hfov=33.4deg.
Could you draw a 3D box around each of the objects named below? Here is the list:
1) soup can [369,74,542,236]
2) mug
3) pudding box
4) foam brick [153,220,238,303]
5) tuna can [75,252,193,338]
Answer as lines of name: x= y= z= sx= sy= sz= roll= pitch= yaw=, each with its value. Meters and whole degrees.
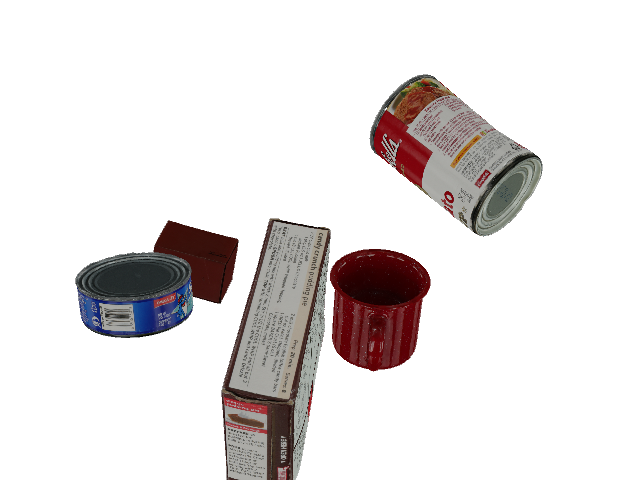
soup can: x=0.093 y=-0.059 z=0.734 sx=0.102 sy=0.069 sz=0.068 roll=42 pitch=23 yaw=28
mug: x=0.053 y=0.074 z=0.995 sx=0.093 sy=0.081 sz=0.117 roll=3 pitch=34 yaw=0
pudding box: x=-0.022 y=0.059 z=0.559 sx=0.039 sy=0.113 sz=0.090 roll=7 pitch=-40 yaw=4
foam brick: x=-0.130 y=0.022 z=1.095 sx=0.078 sy=0.051 sz=0.053 roll=16 pitch=33 yaw=4
tuna can: x=-0.138 y=0.040 z=0.800 sx=0.086 sy=0.034 sz=0.086 roll=-2 pitch=22 yaw=1
